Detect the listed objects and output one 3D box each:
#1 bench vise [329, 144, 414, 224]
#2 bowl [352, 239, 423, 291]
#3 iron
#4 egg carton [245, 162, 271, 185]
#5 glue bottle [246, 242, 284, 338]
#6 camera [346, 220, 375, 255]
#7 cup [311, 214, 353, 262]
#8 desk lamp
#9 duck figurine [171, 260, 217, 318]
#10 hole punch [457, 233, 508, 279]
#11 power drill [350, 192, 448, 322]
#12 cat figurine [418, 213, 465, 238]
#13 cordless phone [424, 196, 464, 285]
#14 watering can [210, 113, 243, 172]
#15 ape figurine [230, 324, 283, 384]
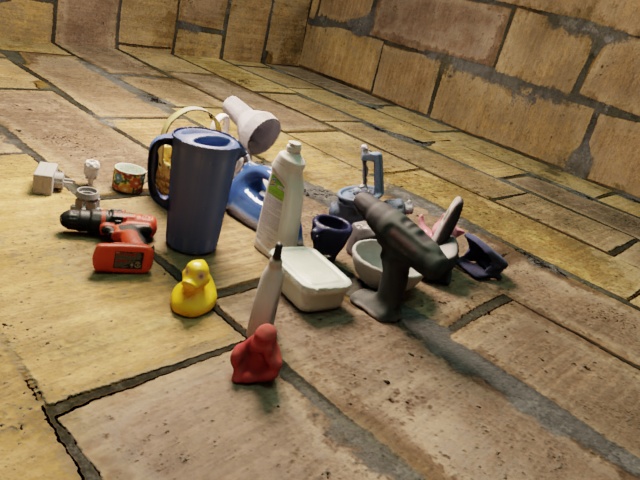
[{"bbox_3d":[0.143,-0.132,1.485,0.208,0.220,0.121,6,25,-18],"label":"bench vise"},{"bbox_3d":[0.141,0.067,1.226,0.167,0.075,0.167,12,24,-5],"label":"bowl"},{"bbox_3d":[-0.116,-0.101,1.364,0.257,0.141,0.119,31,29,33],"label":"iron"},{"bbox_3d":[-0.165,-0.159,1.554,0.107,0.069,0.150,10,24,-11],"label":"egg carton"},{"bbox_3d":[-0.082,0.080,0.943,0.037,0.173,0.078,16,24,4],"label":"glue bottle"},{"bbox_3d":[0.158,-0.001,1.354,0.136,0.101,0.144,32,29,34],"label":"camera"},{"bbox_3d":[0.012,0.005,1.263,0.091,0.095,0.118,27,27,27],"label":"cup"},{"bbox_3d":[-0.223,-0.285,1.621,0.202,0.213,0.118,29,28,30],"label":"desk lamp"},{"bbox_3d":[-0.213,0.073,0.991,0.077,0.086,0.105,17,24,6],"label":"duck figurine"},{"bbox_3d":[0.408,0.037,1.427,0.101,0.091,0.108,2,27,-27],"label":"hole punch"},{"bbox_3d":[0.131,0.041,1.110,0.228,0.208,0.076,31,29,33],"label":"power drill"},{"bbox_3d":[0.296,-0.020,1.455,0.127,0.118,0.067,32,29,35],"label":"cat figurine"},{"bbox_3d":[0.288,-0.005,1.332,0.094,0.185,0.147,15,24,2],"label":"cordless phone"},{"bbox_3d":[-0.283,-0.241,1.512,0.173,0.194,0.101,11,24,-7],"label":"watering can"},{"bbox_3d":[-0.089,0.165,0.852,0.077,0.092,0.076,24,25,20],"label":"ape figurine"}]
